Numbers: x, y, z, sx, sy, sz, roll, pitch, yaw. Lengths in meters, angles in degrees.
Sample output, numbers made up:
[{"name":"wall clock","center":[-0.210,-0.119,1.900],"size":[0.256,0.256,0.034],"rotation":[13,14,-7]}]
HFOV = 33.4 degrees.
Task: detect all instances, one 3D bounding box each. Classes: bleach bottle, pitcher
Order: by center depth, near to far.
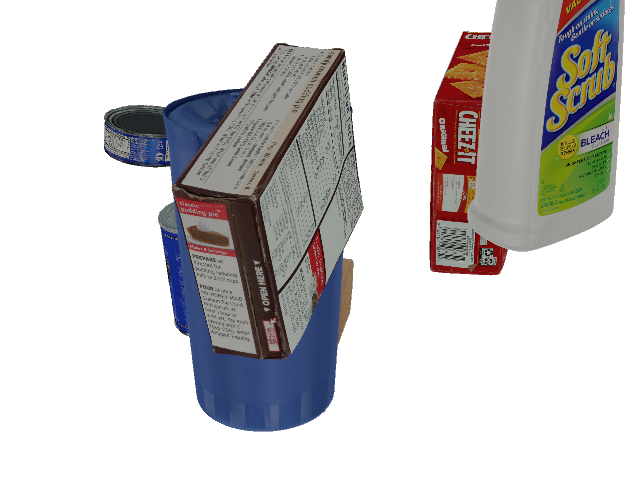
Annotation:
[{"name":"bleach bottle","center":[0.146,-0.124,0.680],"size":[0.102,0.251,0.068],"rotation":[-19,32,-26]},{"name":"pitcher","center":[-0.039,0.010,0.801],"size":[0.149,0.243,0.145],"rotation":[-11,24,-25]}]

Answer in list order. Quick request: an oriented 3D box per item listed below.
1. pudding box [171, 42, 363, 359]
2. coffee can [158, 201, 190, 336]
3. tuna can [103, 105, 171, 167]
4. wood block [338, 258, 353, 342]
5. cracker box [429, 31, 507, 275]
[{"name":"pudding box","center":[-0.017,-0.018,0.458],"size":[0.039,0.090,0.113],"rotation":[5,41,18]},{"name":"coffee can","center":[-0.129,0.029,1.246],"size":[0.103,0.140,0.103],"rotation":[-4,25,2]},{"name":"tuna can","center":[-0.163,-0.100,1.017],"size":[0.086,0.034,0.086],"rotation":[6,24,-3]},{"name":"wood block","center":[-0.014,0.097,1.473],"size":[0.091,0.090,0.206],"rotation":[6,20,8]},{"name":"cracker box","center":[0.151,-0.087,0.993],"size":[0.072,0.164,0.213],"rotation":[5,27,14]}]
